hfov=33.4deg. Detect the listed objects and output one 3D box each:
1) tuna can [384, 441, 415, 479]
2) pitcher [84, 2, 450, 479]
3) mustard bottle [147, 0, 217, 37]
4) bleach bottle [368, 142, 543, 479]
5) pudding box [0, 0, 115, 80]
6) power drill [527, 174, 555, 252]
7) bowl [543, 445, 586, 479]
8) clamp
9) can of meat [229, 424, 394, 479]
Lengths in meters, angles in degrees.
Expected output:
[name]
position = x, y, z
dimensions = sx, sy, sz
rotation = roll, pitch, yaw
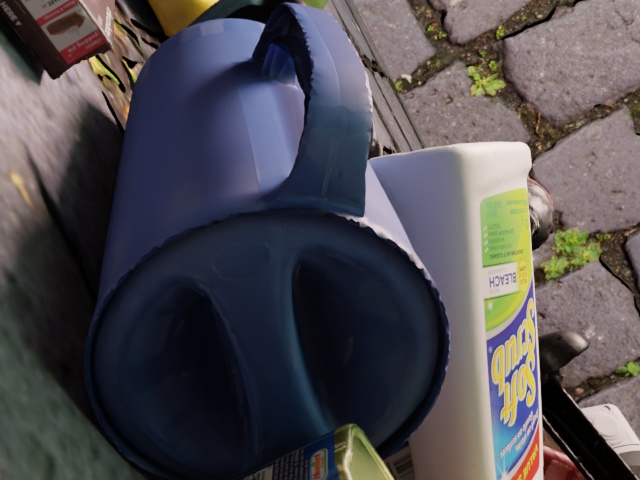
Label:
[tuna can]
position = 0.039, 0.116, 0.603
dimensions = 0.034, 0.086, 0.086
rotation = 63, 11, -10
[pitcher]
position = -0.030, -0.021, 0.478
dimensions = 0.145, 0.149, 0.243
rotation = 55, 11, -31
[mustard bottle]
position = -0.109, -0.200, 0.739
dimensions = 0.191, 0.058, 0.096
rotation = 58, 13, -23
[bleach bottle]
position = 0.080, 0.078, 0.545
dimensions = 0.102, 0.068, 0.251
rotation = -10, 92, -58
[pudding box]
position = -0.138, -0.142, 0.519
dimensions = 0.090, 0.039, 0.113
rotation = 55, 13, -33
[power drill]
position = 0.072, 0.013, 0.731
dimensions = 0.057, 0.188, 0.184
rotation = 64, 10, 0
[bowl]
position = 0.147, 0.196, 0.661
dimensions = 0.162, 0.055, 0.162
rotation = 24, 22, -10
[clamp]
position = 0.145, 0.099, 0.701
dimensions = 0.164, 0.036, 0.210
rotation = 60, -8, -20
[can of meat]
position = -0.003, 0.127, 0.392
dimensions = 0.102, 0.084, 0.057
rotation = 59, 12, -19
